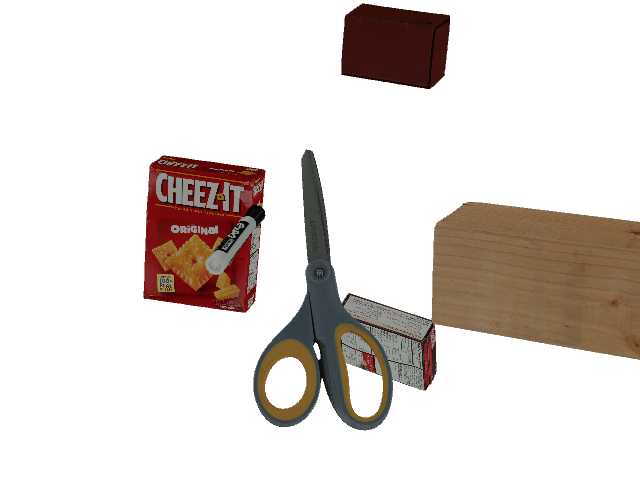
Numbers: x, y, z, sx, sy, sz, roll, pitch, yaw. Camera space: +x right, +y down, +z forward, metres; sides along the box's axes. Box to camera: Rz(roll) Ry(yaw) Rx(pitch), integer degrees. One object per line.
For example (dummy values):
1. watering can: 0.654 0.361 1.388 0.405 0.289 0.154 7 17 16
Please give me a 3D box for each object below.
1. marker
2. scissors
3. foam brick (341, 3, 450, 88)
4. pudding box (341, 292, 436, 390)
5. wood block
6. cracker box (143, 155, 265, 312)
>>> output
1. marker: -0.080 -0.003 1.028 0.020 0.020 0.121 0 26 19
2. scissors: -0.016 0.036 0.698 0.096 0.202 0.016 -20 -26 -5
3. foam brick: 0.061 -0.160 0.875 0.078 0.051 0.053 12 26 17
4. pudding box: 0.077 0.117 1.230 0.114 0.090 0.039 16 48 22
5. wood block: 0.204 0.030 0.881 0.206 0.090 0.090 8 19 26
6. cracker box: -0.176 -0.008 1.602 0.164 0.214 0.072 8 19 9
